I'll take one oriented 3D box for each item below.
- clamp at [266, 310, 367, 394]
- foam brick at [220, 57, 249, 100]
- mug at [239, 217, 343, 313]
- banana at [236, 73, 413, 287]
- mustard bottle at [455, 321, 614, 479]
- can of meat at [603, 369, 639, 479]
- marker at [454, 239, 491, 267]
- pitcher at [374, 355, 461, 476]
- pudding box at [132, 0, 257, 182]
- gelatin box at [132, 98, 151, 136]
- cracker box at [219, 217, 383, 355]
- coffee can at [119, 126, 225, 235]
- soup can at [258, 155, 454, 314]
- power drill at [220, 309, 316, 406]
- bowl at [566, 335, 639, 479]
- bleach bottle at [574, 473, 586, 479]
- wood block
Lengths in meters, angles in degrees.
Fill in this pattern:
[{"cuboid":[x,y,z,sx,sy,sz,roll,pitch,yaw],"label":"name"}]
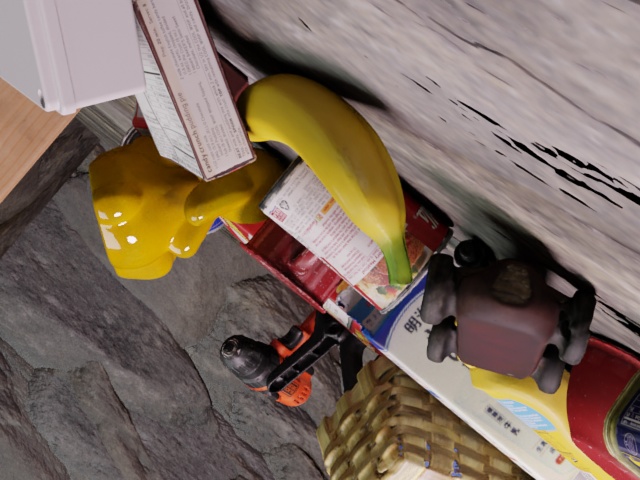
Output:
[{"cuboid":[0.028,0.107,1.123,0.120,0.171,0.039,25,170,30],"label":"clamp"},{"cuboid":[-0.094,-0.108,0.723,0.078,0.053,0.051,39,175,-6],"label":"foam brick"},{"cuboid":[-0.006,0.001,0.882,0.093,0.081,0.117,39,175,-3],"label":"mug"},{"cuboid":[-0.006,-0.051,0.564,0.037,0.070,0.198,-4,-150,-26],"label":"banana"},{"cuboid":[0.170,0.118,0.790,0.191,0.058,0.096,40,175,-8],"label":"mustard bottle"},{"cuboid":[0.201,0.110,0.512,0.102,0.057,0.084,40,172,-11],"label":"can of meat"},{"cuboid":[0.106,0.029,0.677,0.020,0.020,0.121,36,174,29],"label":"marker"},{"cuboid":[0.104,0.235,1.224,0.145,0.242,0.149,45,167,-24],"label":"pitcher"},{"cuboid":[-0.084,-0.096,0.616,0.090,0.039,0.113,28,144,61],"label":"pudding box"},{"cuboid":[-0.122,-0.102,0.947,0.073,0.030,0.089,8,174,1],"label":"gelatin box"},{"cuboid":[-0.006,0.011,1.042,0.214,0.072,0.164,39,174,15],"label":"cracker box"},{"cuboid":[-0.158,-0.072,1.211,0.103,0.103,0.140,38,175,18],"label":"coffee can"},{"cuboid":[0.021,-0.013,0.653,0.102,0.068,0.068,40,175,-2],"label":"soup can"},{"cuboid":[-0.020,0.094,1.209,0.057,0.187,0.184,38,177,30],"label":"power drill"},{"cuboid":[0.205,0.127,0.642,0.162,0.055,0.162,39,175,3],"label":"bowl"},{"cuboid":[0.306,0.265,1.086,0.251,0.068,0.102,34,174,24],"label":"bleach bottle"},{"cuboid":[-0.299,-0.135,1.081,0.090,0.206,0.091,40,174,-14],"label":"wood block"}]
